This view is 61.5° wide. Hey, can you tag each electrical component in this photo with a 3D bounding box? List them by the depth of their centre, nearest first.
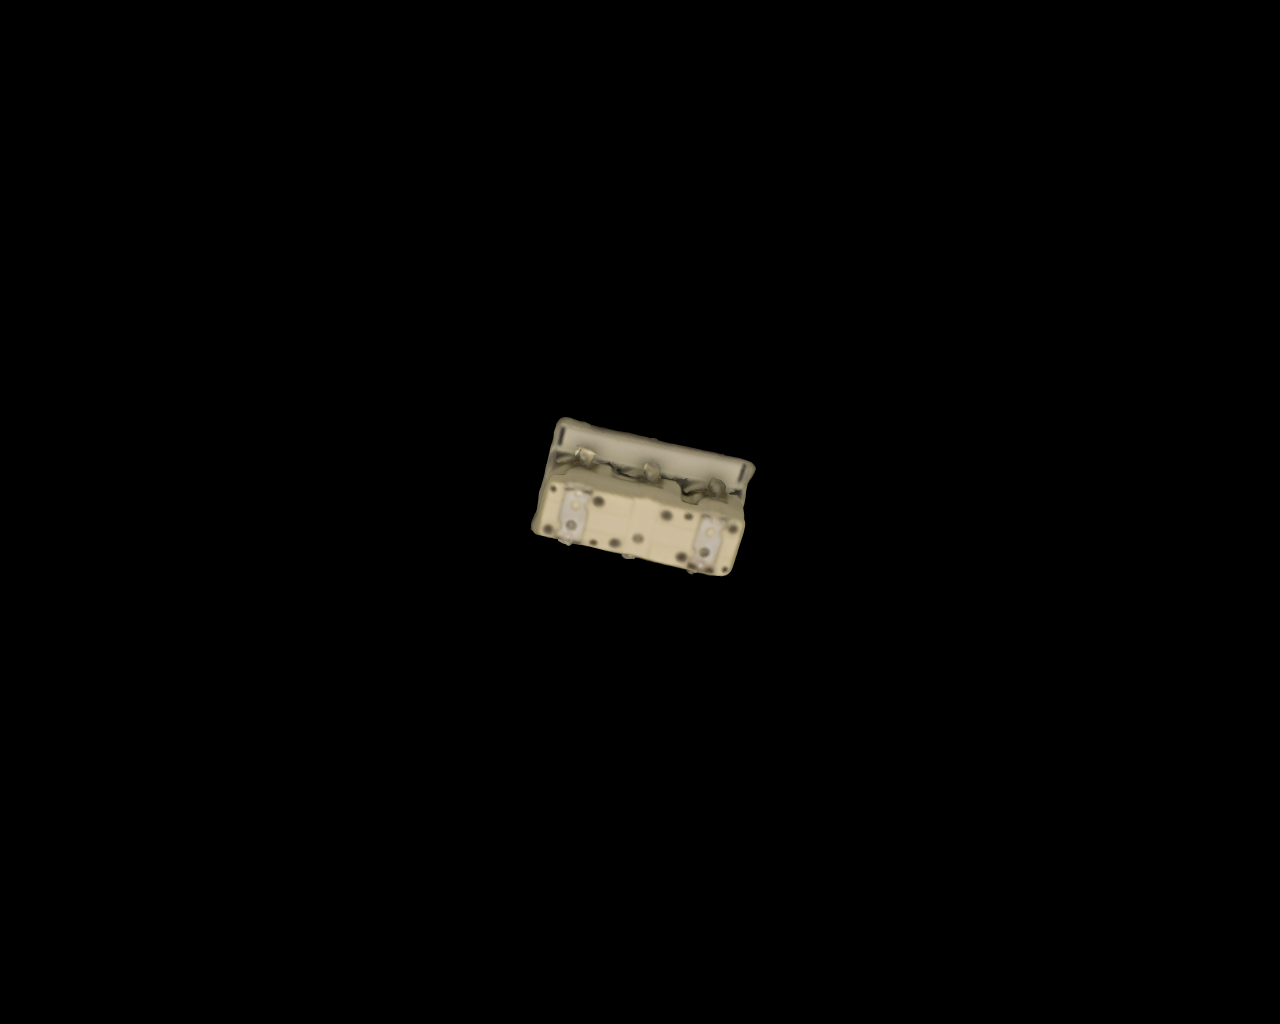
[{"bbox_3d":[0.001,-0.003,0.650,0.121,0.078,0.063,14,26,-7],"label":"electrical component"}]
